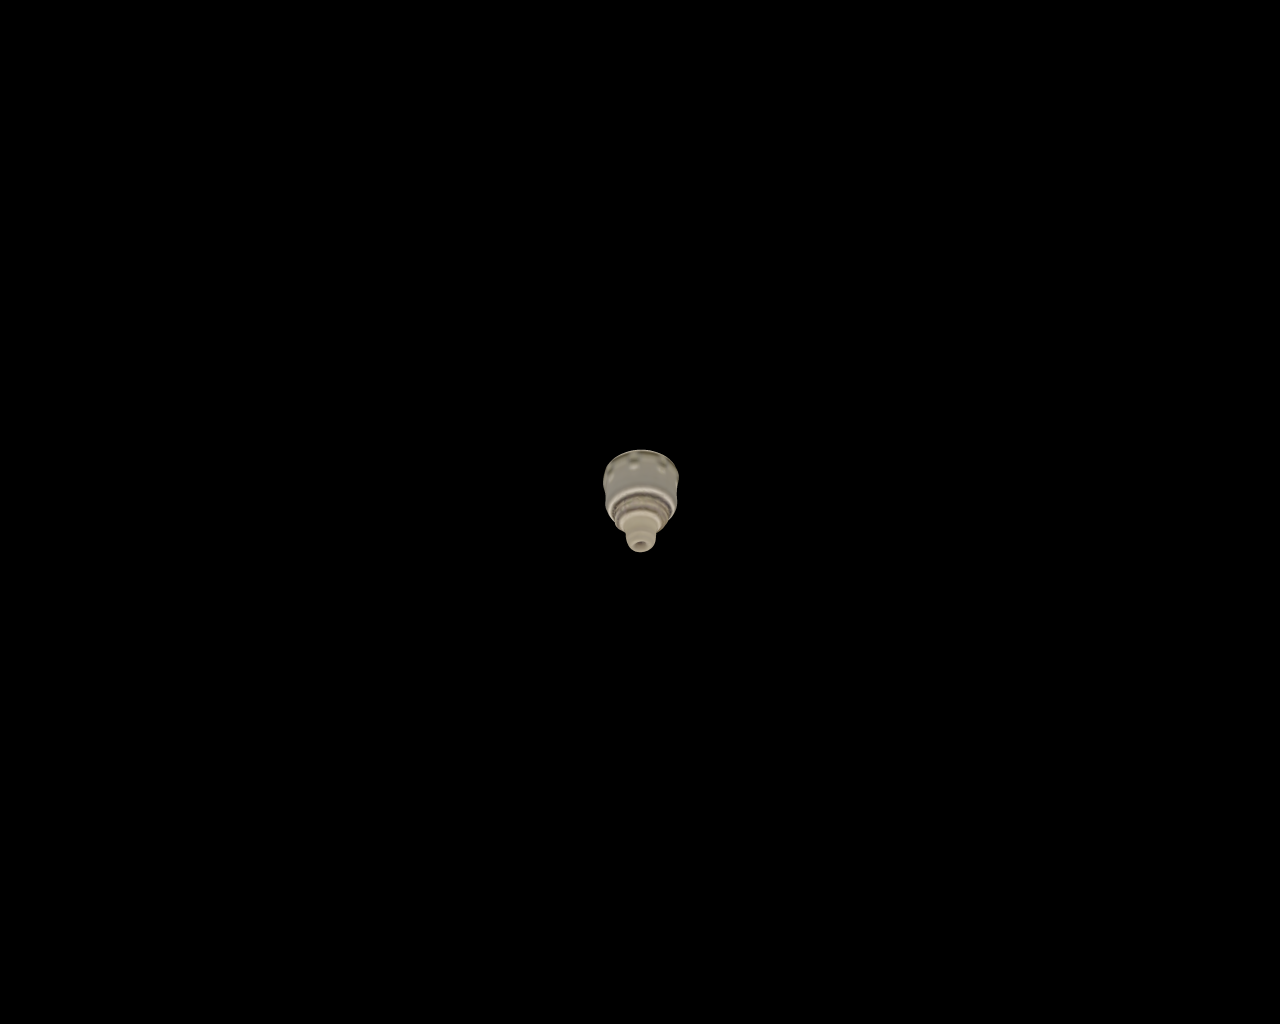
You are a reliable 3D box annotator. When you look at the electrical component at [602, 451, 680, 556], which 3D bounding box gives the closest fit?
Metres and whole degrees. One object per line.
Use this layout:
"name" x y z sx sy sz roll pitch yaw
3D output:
"electrical component" 0.001 -0.003 0.650 0.048 0.062 0.048 0 -40 0
